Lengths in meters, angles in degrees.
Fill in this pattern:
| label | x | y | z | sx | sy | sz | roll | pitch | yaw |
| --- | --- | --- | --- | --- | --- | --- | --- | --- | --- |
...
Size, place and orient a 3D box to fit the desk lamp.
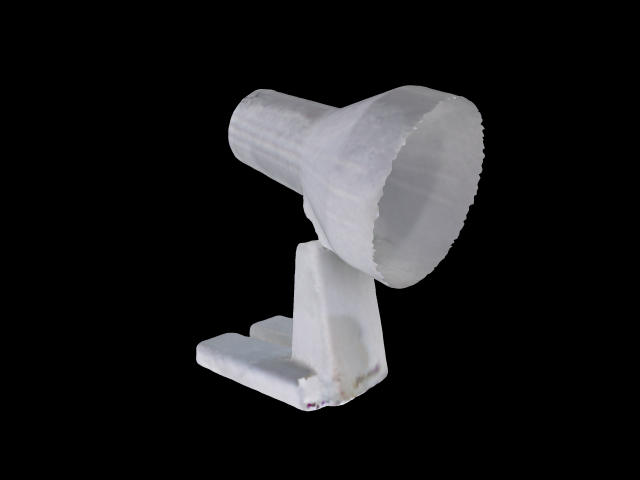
| label | x | y | z | sx | sy | sz | roll | pitch | yaw |
| --- | --- | --- | --- | --- | --- | --- | --- | --- | --- |
| desk lamp | 0.004 | 0.001 | 0.400 | 0.202 | 0.213 | 0.118 | 8 | 13 | 39 |
